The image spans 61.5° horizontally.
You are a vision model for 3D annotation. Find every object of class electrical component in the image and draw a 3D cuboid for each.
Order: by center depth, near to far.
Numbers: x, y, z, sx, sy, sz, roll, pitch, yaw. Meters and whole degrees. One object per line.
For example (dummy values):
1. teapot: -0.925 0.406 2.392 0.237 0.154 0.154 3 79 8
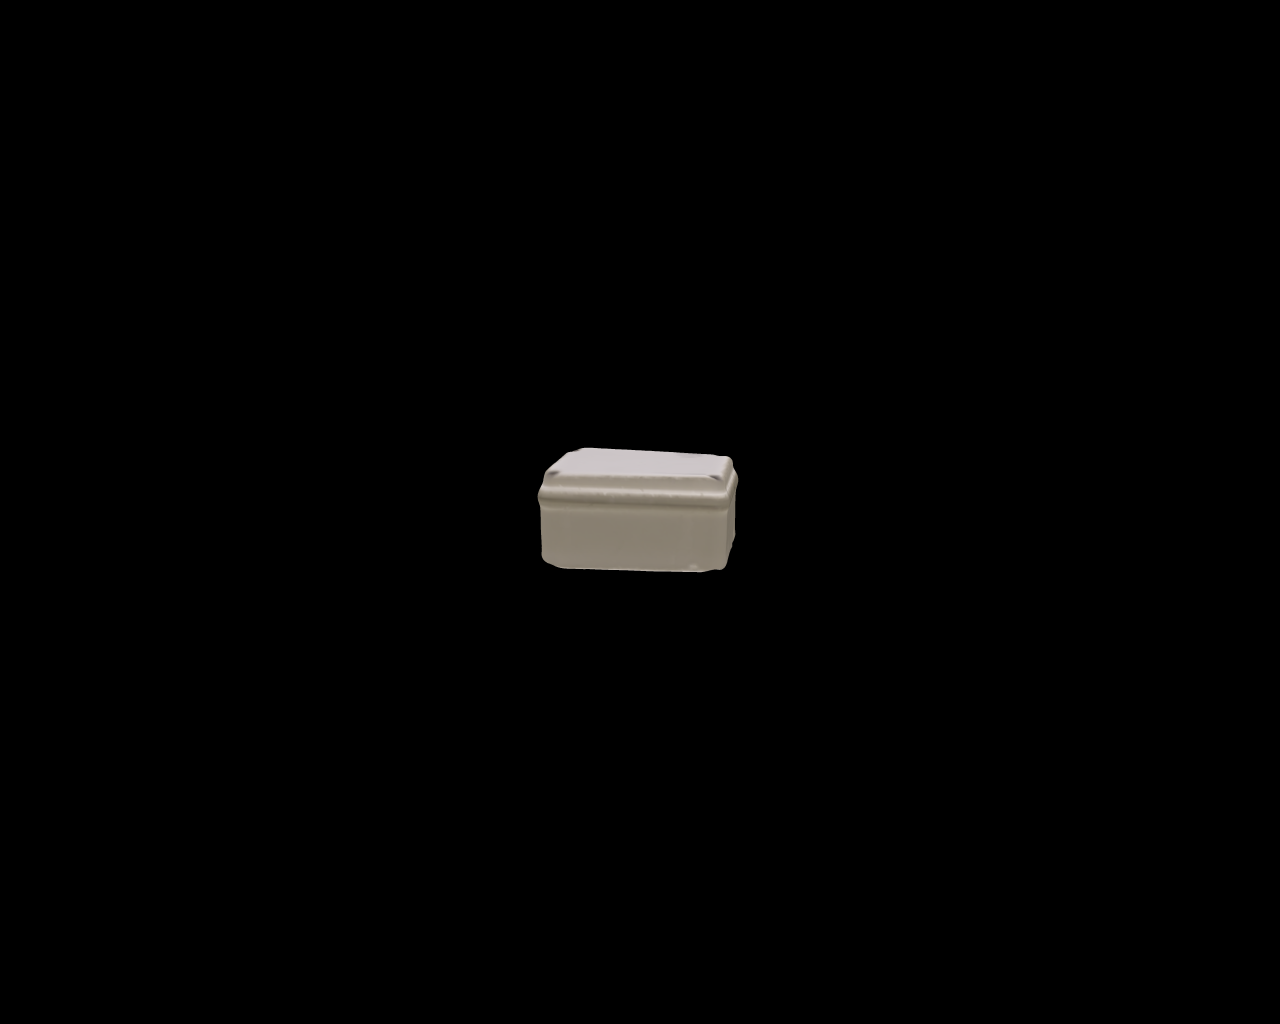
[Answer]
1. electrical component: 0.001 -0.003 0.650 0.113 0.057 0.078 3 16 9
